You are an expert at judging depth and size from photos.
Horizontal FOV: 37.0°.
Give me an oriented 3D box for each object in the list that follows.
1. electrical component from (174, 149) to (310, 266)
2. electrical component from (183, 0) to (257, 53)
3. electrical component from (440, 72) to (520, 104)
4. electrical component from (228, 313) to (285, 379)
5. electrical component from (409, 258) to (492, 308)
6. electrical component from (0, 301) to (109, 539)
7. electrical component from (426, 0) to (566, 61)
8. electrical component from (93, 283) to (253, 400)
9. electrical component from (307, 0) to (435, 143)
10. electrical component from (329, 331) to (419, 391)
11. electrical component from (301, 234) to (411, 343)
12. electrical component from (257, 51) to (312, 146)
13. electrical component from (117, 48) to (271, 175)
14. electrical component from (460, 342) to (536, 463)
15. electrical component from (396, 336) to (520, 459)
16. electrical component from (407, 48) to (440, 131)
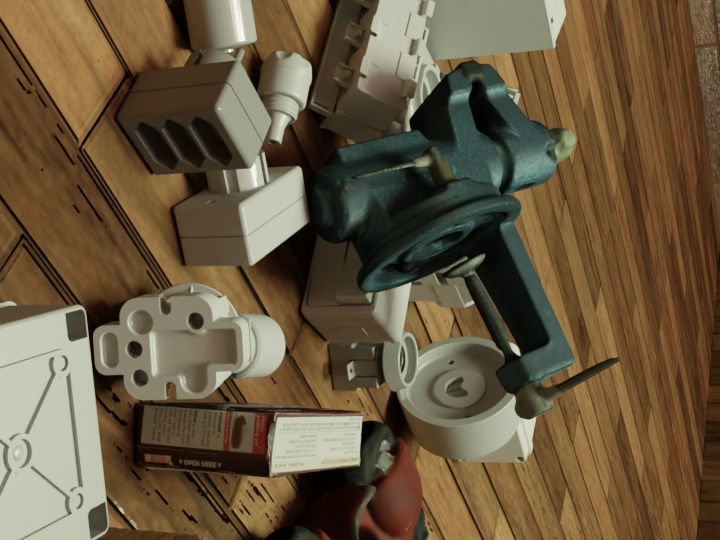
[{"bbox_3d":[-0.073,-0.051,0.655,0.083,0.047,0.075,-44,129,-59],"label":"electrical component"},{"bbox_3d":[-0.086,-0.165,0.642,0.040,0.040,0.078,-35,120,-61],"label":"electrical component"},{"bbox_3d":[0.085,-0.108,0.943,0.063,0.079,0.121,0,114,-40],"label":"electrical component"},{"bbox_3d":[-0.077,0.046,0.651,0.078,0.040,0.040,9,81,-66],"label":"electrical component"},{"bbox_3d":[0.079,-0.004,0.939,0.055,0.089,0.050,61,36,-45],"label":"electrical component"},{"bbox_3d":[-0.161,0.074,0.444,0.109,0.056,0.108,-19,106,-65],"label":"electrical component"},{"bbox_3d":[0.087,-0.230,0.894,0.061,0.150,0.089,-63,144,-44],"label":"electrical component"},{"bbox_3d":[-0.095,0.037,0.578,0.057,0.078,0.058,-45,132,-82],"label":"electrical component"},{"bbox_3d":[0.015,-0.162,0.821,0.079,0.063,0.121,24,59,-18],"label":"electrical component"},{"bbox_3d":[0.012,0.069,0.828,0.066,0.055,0.048,-31,116,-63],"label":"electrical component"},{"bbox_3d":[0.000,0.000,0.797,0.061,0.062,0.096,51,44,-54],"label":"electrical component"},{"bbox_3d":[-0.053,-0.113,0.720,0.035,0.035,0.061,39,56,-59],"label":"electrical component"},{"bbox_3d":[-0.086,-0.098,0.607,0.047,0.066,0.076,62,36,-45],"label":"electrical component"},{"bbox_3d":[0.122,0.130,1.041,0.057,0.078,0.113,-68,147,-47],"label":"electrical component"},{"bbox_3d":[0.089,0.117,0.940,0.108,0.108,0.060,-65,150,-45],"label":"electrical component"},{"bbox_3d":[0.034,-0.139,0.886,0.050,0.056,0.089,53,42,-52],"label":"electrical component"}]
